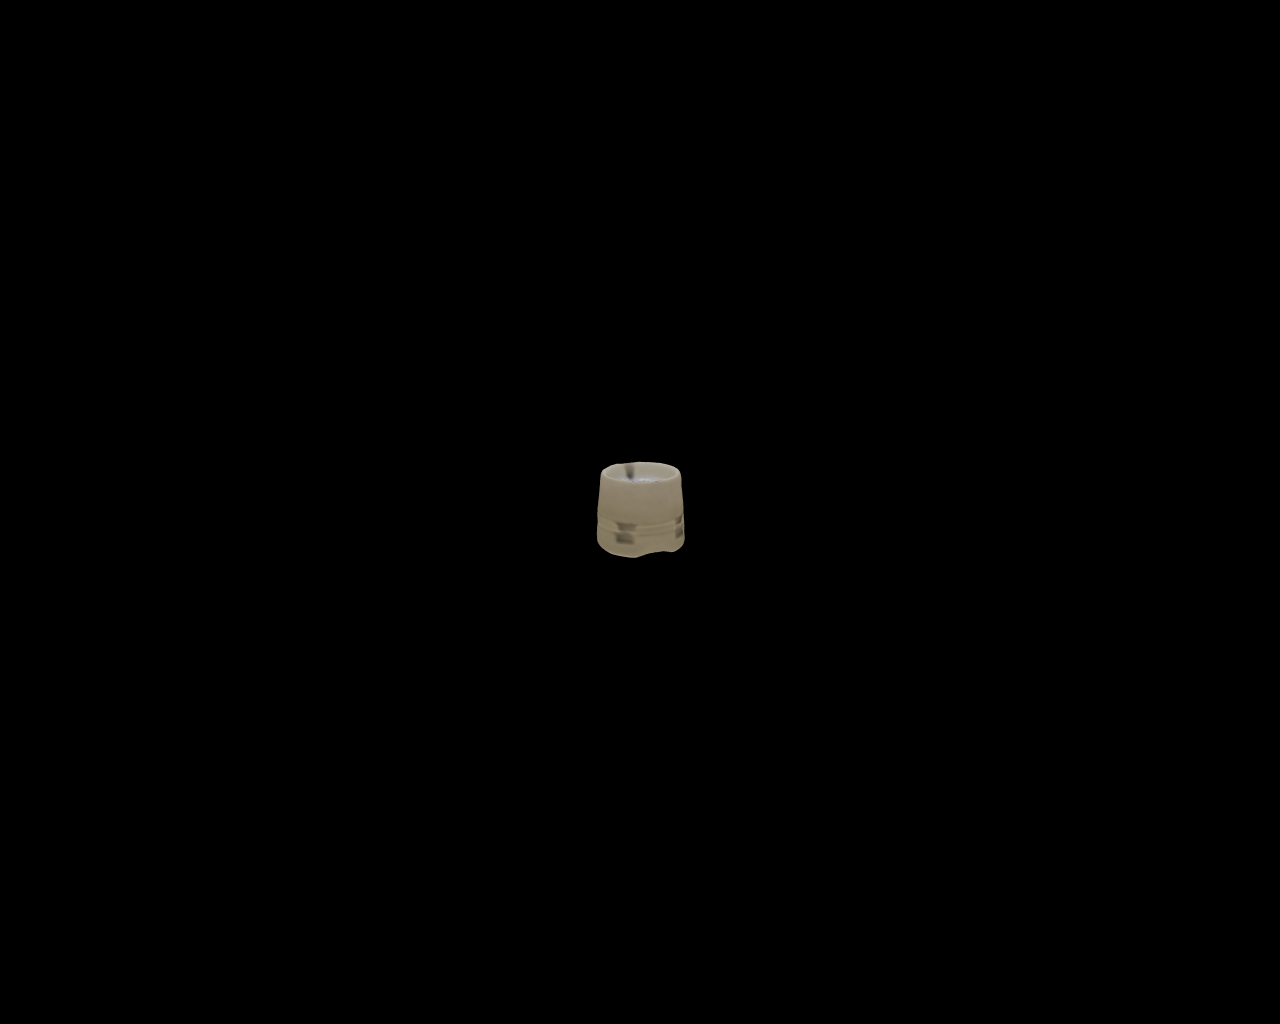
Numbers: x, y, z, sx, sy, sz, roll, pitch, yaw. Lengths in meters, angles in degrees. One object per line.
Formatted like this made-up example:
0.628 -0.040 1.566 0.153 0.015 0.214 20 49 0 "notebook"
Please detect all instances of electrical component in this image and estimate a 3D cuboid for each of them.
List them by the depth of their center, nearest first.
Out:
0.001 -0.003 0.650 0.055 0.047 0.055 0 18 0 "electrical component"
